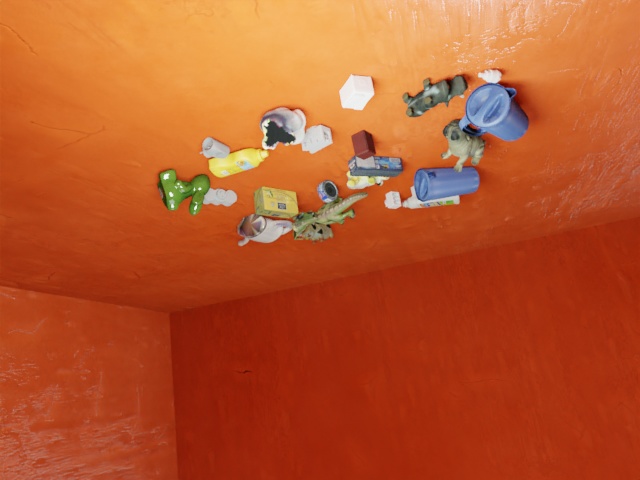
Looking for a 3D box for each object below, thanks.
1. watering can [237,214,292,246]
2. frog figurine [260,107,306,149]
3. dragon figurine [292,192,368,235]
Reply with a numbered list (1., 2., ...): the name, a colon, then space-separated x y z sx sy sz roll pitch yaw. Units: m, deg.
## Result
1. watering can: -0.291 -0.034 2.343 0.345 0.105 0.223 -17 161 27
2. frog figurine: -0.095 -0.329 1.485 0.135 0.122 0.162 -31 -170 34
3. dragon figurine: 0.006 -0.107 2.122 0.244 0.123 0.404 -17 171 -30
